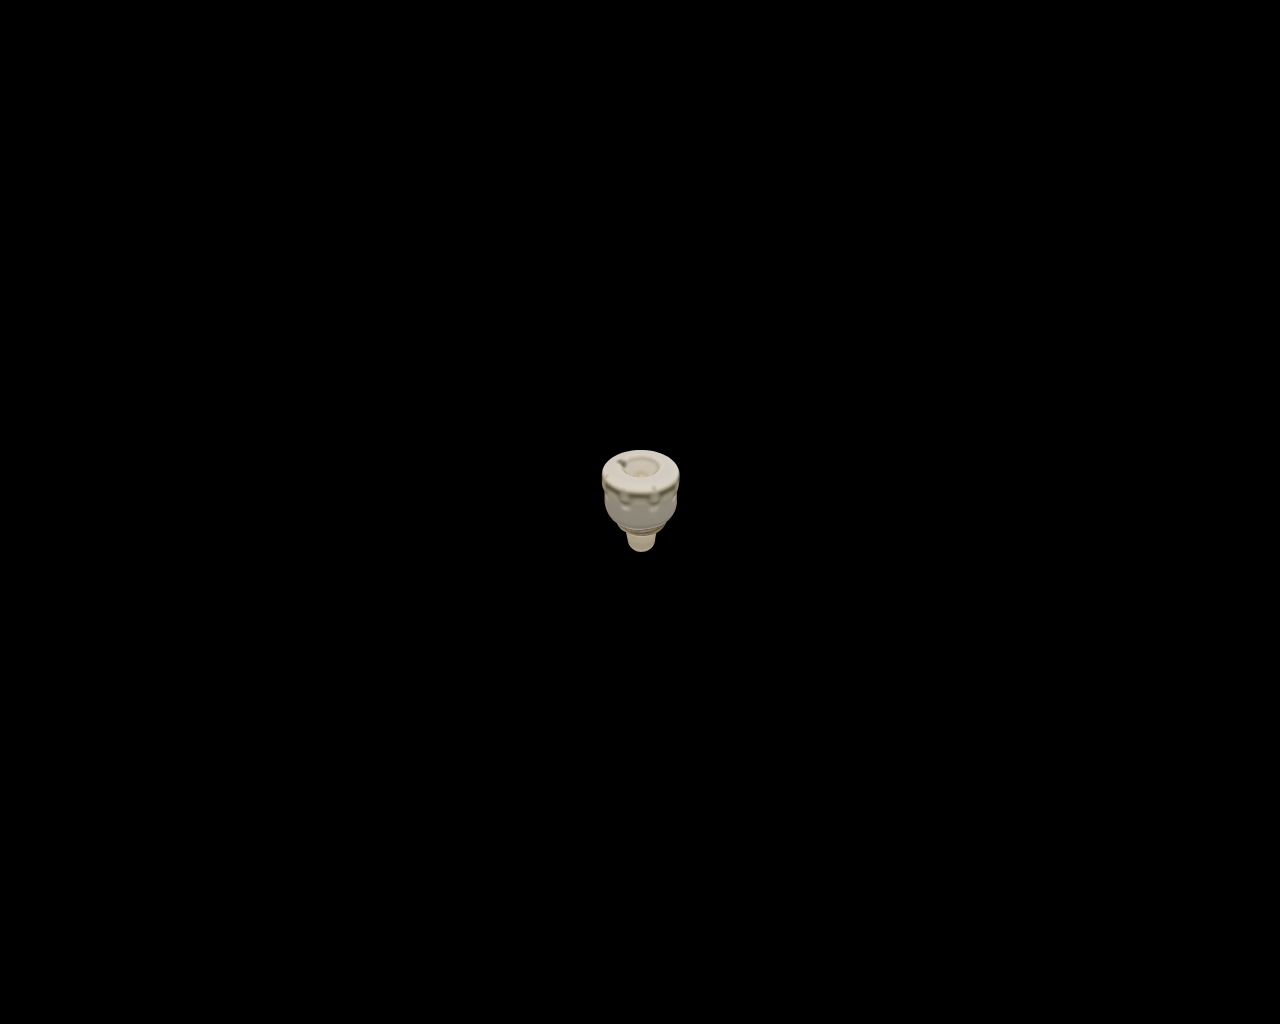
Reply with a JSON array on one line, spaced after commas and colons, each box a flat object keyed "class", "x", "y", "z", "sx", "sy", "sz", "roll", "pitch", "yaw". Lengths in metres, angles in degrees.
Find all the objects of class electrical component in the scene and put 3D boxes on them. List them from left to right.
[{"class": "electrical component", "x": 0.001, "y": -0.003, "z": 0.650, "sx": 0.048, "sy": 0.062, "sz": 0.048, "roll": 0, "pitch": 35, "yaw": 0}]
